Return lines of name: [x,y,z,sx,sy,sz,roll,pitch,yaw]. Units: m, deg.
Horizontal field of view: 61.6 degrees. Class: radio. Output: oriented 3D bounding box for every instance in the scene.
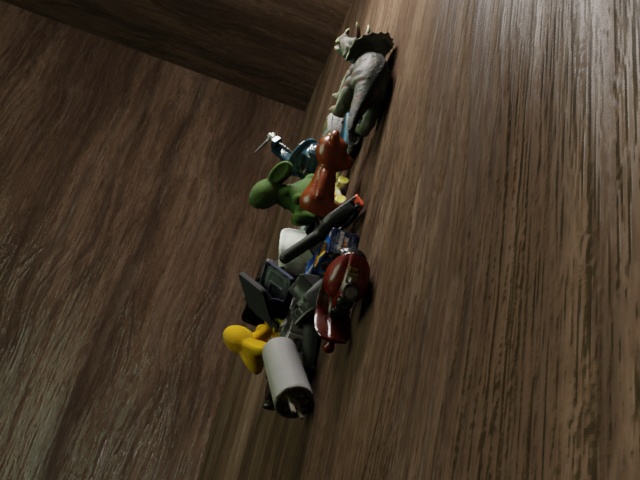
radio: [-0.127,0.157,1.466,0.073,0.131,0.229,-76,9,-46]

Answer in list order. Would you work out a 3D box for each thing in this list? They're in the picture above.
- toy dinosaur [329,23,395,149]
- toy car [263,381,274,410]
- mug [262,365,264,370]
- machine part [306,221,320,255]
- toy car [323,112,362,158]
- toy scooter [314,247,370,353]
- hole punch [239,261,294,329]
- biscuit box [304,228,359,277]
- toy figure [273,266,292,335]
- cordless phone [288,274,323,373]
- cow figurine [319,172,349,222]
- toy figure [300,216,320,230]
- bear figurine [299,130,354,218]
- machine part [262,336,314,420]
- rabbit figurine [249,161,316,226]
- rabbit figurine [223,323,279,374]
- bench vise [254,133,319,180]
toy dinosaur: [0.111,-0.379,1.273,0.405,0.131,0.192,-94,23,-52]
toy car: [-0.102,0.345,1.290,0.202,0.053,0.089,114,165,-55]
mug: [-0.164,0.323,1.524,0.107,0.081,0.109,-44,22,57]
machine part: [-0.003,-0.004,1.354,0.084,0.039,0.139,-56,23,10]
toy car: [0.058,-0.285,1.415,0.109,0.103,0.161,122,166,-59]
toy scooter: [0.031,0.109,0.903,0.135,0.075,0.183,-81,10,-47]
hole punch: [-0.117,0.121,1.240,0.142,0.092,0.115,29,137,40]
biscuit box: [0.017,0.049,1.138,0.202,0.059,0.063,124,162,-59]
toy figure: [-0.089,0.155,1.338,0.089,0.082,0.180,-57,-50,-80]
cordless phone: [-0.015,0.171,1.101,0.146,0.089,0.184,128,147,-61]
cow figurine: [0.030,-0.121,1.387,0.167,0.068,0.098,-80,7,-47]
toy figure: [-0.018,-0.060,1.575,0.064,0.057,0.154,3,68,38]
bear figurine: [0.033,-0.144,1.237,0.120,0.132,0.195,-157,91,-80]
machine part: [-0.067,0.268,1.067,0.243,0.079,0.079,-123,51,-64]
rabbit figurine: [-0.089,-0.115,1.328,0.121,0.170,0.159,-121,38,-82]
rabbit figurine: [-0.165,0.271,1.383,0.162,0.173,0.121,-113,42,-60]
bench vise: [-0.059,-0.211,1.507,0.129,0.241,0.223,-43,-19,-22]
